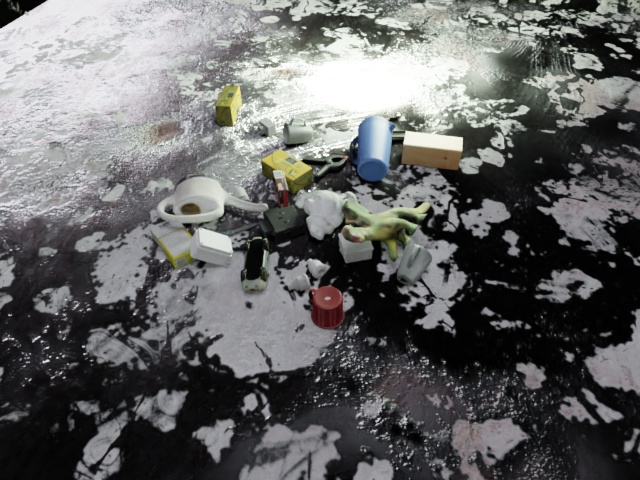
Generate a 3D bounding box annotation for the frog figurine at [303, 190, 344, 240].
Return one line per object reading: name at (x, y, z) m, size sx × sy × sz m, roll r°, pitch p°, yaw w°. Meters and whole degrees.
frog figurine at (0.005, -0.082, 1.628) m, size 0.138 × 0.120 × 0.162 m, roll 34°, pitch 40°, yaw 6°

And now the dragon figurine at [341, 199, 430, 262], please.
dragon figurine at (0.188, -0.074, 1.592) m, size 0.244 × 0.119 × 0.417 m, roll 28°, pitch 34°, yaw 11°

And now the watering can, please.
watering can at (-0.350, -0.129, 1.674) m, size 0.348 × 0.101 × 0.229 m, roll -6°, pitch 37°, yaw -9°
